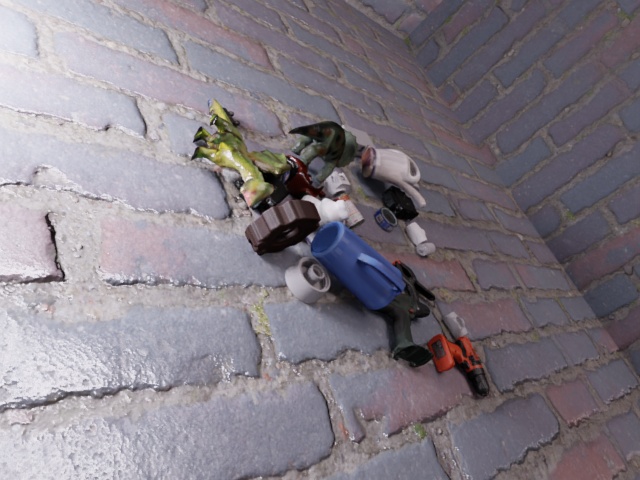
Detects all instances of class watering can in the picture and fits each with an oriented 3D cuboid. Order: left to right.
[{"bbox_3d":[0.262,-0.242,1.857,0.224,0.101,0.356,10,37,-11],"label":"watering can"}]

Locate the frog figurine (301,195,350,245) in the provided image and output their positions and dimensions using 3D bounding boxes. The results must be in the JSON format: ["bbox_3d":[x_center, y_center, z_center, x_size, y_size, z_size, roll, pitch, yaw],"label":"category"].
[{"bbox_3d":[0.004,-0.069,1.362,0.137,0.157,0.125,42,29,-10],"label":"frog figurine"}]

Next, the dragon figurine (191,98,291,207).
[{"bbox_3d":[-0.189,-0.229,1.310,0.241,0.120,0.420,25,33,-24],"label":"dragon figurine"}]
